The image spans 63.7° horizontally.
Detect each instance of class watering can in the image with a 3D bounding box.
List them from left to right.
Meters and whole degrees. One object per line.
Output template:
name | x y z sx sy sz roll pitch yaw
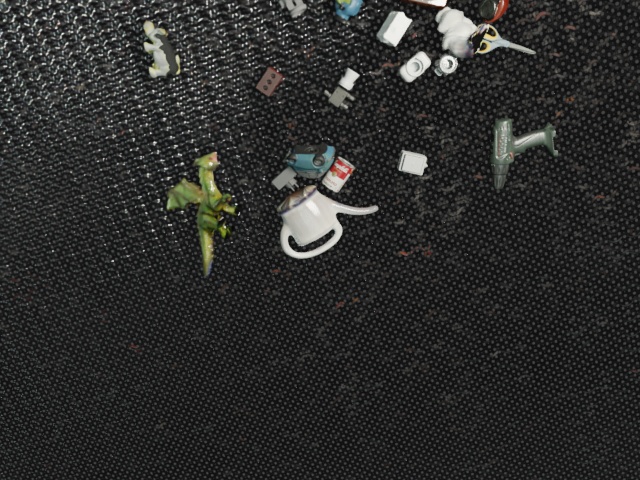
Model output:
watering can | 0.005 -0.087 1.726 0.348 0.104 0.222 -33 102 -4

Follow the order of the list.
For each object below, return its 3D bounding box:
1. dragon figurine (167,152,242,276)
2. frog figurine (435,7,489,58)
dragon figurine | -0.412 -0.099 1.748 0.244 0.123 0.406 27 104 12
frog figurine | 0.411 -0.627 1.559 0.161 0.120 0.139 34 71 26
